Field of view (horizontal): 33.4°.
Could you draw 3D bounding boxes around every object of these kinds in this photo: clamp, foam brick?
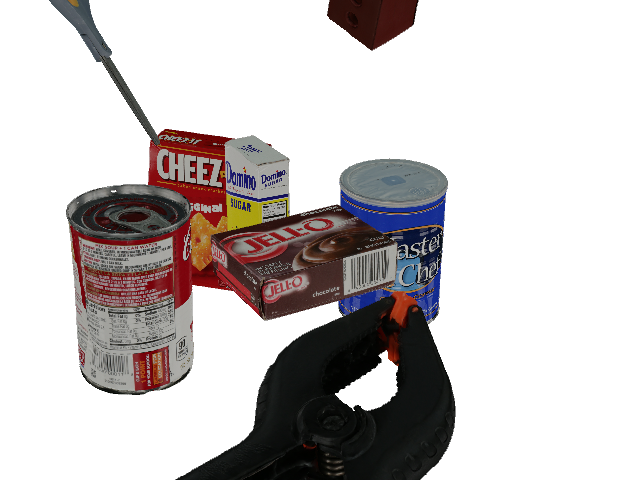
[{"bbox_3d":[0.011,0.087,0.404,0.120,0.039,0.171,27,50,20],"label":"clamp"},{"bbox_3d":[0.044,-0.198,0.824,0.051,0.053,0.078,-38,-24,-28],"label":"foam brick"}]

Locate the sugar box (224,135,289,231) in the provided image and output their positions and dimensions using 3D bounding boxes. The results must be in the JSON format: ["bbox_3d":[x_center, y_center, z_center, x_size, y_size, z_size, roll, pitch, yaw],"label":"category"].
[{"bbox_3d":[-0.072,-0.021,1.210,0.048,0.176,0.093,-15,27,-25],"label":"sugar box"}]

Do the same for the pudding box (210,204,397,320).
[{"bbox_3d":[-0.013,0.013,0.786,0.113,0.039,0.090,-12,27,-26],"label":"pudding box"}]

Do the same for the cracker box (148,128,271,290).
[{"bbox_3d":[-0.163,-0.040,1.534,0.164,0.214,0.072,9,22,10],"label":"cracker box"}]

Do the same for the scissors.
[{"bbox_3d":[-0.197,-0.181,0.938,0.016,0.201,0.096,-28,28,11],"label":"scissors"}]

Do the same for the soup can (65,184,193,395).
[{"bbox_3d":[-0.106,0.028,0.604,0.068,0.102,0.068,1,25,-1],"label":"soup can"}]

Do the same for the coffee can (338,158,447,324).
[{"bbox_3d":[0.069,0.004,1.042,0.103,0.140,0.103,0,27,0],"label":"coffee can"}]
